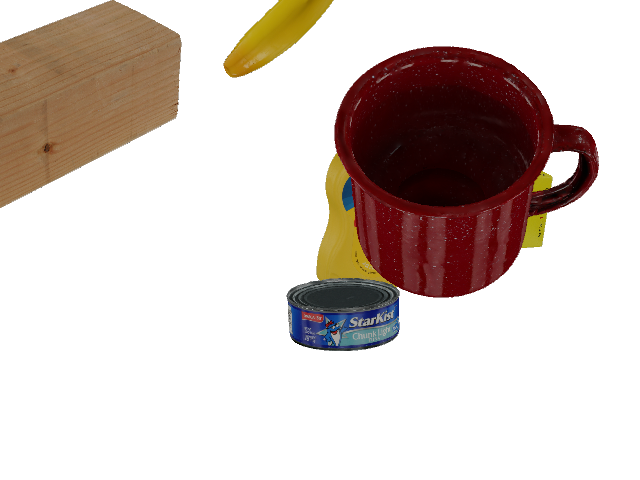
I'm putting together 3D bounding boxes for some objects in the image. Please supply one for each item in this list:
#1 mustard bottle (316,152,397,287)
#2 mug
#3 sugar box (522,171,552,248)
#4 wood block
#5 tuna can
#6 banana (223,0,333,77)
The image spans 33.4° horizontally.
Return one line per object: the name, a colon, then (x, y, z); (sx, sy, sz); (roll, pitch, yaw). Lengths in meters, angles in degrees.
mustard bottle: (0.052, -0.045, 1.076); (0.096, 0.192, 0.058); (-2, 21, -20)
mug: (0.067, -0.028, 0.487); (0.117, 0.093, 0.081); (-8, -33, 1)
sugar box: (0.185, -0.034, 1.255); (0.176, 0.093, 0.048); (-6, 21, -26)
wood block: (-0.223, -0.121, 0.909); (0.090, 0.091, 0.205); (30, 43, 24)
tuna can: (0.017, 0.055, 0.810); (0.086, 0.034, 0.086); (-2, 13, 0)
banana: (-0.019, -0.206, 0.912); (0.070, 0.197, 0.037); (-17, -55, 38)
